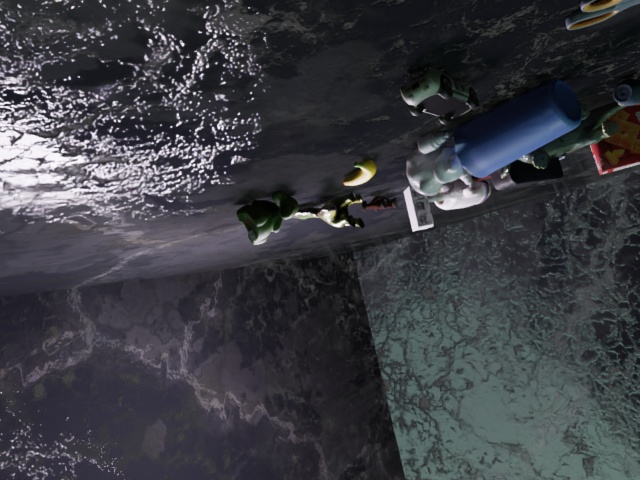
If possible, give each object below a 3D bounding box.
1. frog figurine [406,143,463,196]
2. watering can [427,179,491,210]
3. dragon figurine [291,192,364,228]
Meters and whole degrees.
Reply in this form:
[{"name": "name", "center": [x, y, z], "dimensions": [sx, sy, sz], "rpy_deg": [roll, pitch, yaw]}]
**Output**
[{"name": "frog figurine", "center": [0.277, -0.173, 1.250], "dimensions": [0.122, 0.136, 0.161], "rpy_deg": [16, 9, -5]}, {"name": "watering can", "center": [0.510, -0.166, 1.833], "dimensions": [0.225, 0.104, 0.347], "rpy_deg": [-11, 3, -19]}, {"name": "dragon figurine", "center": [0.005, -0.085, 1.694], "dimensions": [0.242, 0.123, 0.410], "rpy_deg": [-7, -5, 26]}]
